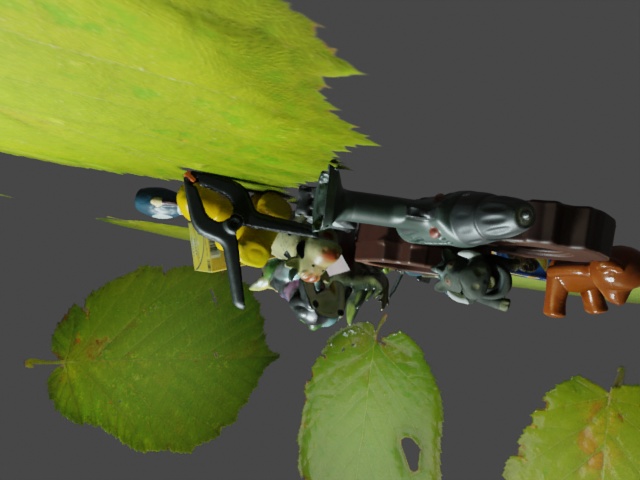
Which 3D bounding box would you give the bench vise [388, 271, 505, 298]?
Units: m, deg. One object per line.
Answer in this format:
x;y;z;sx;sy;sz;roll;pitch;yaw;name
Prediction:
0.279;0.073;1.121;0.240;0.129;0.224;30;148;-20;bench vise

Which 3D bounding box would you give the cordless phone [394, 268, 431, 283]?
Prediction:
0.189;0.035;1.316;0.184;0.088;0.146;19;180;24;cordless phone

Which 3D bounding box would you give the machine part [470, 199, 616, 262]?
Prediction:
0.279;-0.008;0.683;0.179;0.056;0.179;8;175;1;machine part

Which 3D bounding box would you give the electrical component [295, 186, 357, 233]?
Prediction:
0.020;-0.043;0.789;0.075;0.047;0.119;7;175;25;electrical component

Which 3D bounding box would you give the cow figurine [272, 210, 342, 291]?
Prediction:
-0.031;0.008;0.900;0.085;0.127;0.195;22;175;-31;cow figurine

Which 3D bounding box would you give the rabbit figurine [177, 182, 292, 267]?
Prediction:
-0.153;-0.045;0.880;0.173;0.122;0.162;26;178;-23;rabbit figurine

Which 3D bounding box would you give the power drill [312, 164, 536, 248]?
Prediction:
0.100;-0.036;0.621;0.207;0.086;0.232;2;179;-10;power drill

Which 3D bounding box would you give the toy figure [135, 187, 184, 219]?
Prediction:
-0.262;-0.067;1.000;0.155;0.057;0.064;7;-147;5;toy figure

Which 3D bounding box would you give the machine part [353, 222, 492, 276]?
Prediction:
0.173;0.011;0.920;0.201;0.087;0.201;11;176;-16;machine part

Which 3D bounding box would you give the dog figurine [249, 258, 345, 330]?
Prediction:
-0.056;0.101;1.113;0.108;0.191;0.219;5;160;-38;dog figurine

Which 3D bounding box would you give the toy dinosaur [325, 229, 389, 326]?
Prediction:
0.075;0.086;1.181;0.105;0.198;0.471;29;168;-9;toy dinosaur

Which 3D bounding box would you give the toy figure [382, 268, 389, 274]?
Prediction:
0.137;0.054;1.438;0.082;0.089;0.180;0;168;31;toy figure

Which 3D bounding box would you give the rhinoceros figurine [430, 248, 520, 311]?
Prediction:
0.205;0.045;0.723;0.112;0.073;0.190;18;-177;5;rhinoceros figurine

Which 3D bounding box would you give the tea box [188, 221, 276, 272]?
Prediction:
-0.159;-0.001;1.037;0.169;0.098;0.068;-10;-172;-41;tea box

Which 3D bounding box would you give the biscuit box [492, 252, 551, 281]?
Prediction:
0.410;0.044;1.010;0.203;0.059;0.063;10;175;-14;biscuit box

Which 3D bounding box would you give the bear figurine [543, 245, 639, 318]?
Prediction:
0.465;0.072;0.887;0.120;0.131;0.196;-5;-178;-9;bear figurine
